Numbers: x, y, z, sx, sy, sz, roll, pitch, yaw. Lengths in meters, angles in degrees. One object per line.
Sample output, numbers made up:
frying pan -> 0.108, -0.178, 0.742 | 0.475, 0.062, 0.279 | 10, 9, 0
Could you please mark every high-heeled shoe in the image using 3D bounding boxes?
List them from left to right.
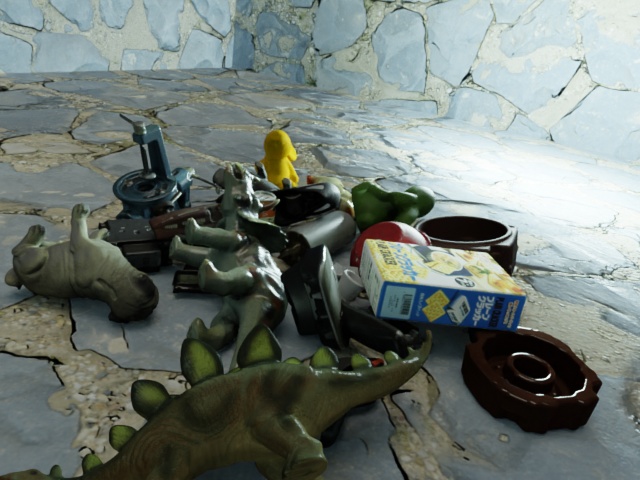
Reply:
high-heeled shoe -> -0.076, -0.066, 1.091 | 0.249, 0.086, 0.145 | -14, 6, 13

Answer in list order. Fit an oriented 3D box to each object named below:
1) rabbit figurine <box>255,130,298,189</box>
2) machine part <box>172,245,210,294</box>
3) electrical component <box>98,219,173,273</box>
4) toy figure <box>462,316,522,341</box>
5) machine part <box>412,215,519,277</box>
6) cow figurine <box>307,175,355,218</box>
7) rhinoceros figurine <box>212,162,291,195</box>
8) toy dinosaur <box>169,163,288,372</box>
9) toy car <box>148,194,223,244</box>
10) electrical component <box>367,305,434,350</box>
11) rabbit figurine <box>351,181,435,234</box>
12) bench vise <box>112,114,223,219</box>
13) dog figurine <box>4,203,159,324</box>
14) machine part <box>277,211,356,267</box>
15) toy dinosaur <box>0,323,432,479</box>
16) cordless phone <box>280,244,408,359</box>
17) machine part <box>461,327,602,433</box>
rabbit figurine -> -0.101, -0.191, 1.329 | 0.122, 0.173, 0.162 | 7, 28, 6
machine part -> -0.207, 0.052, 0.911 | 0.084, 0.039, 0.139 | -4, 27, -8
electrical component -> -0.322, 0.009, 0.943 | 0.115, 0.058, 0.134 | -8, 28, -28
toy figure -> 0.286, 0.125, 0.881 | 0.064, 0.057, 0.154 | -2, 15, 38
machine part -> 0.274, 0.016, 1.043 | 0.201, 0.087, 0.201 | 6, 22, 25
cow figurine -> 0.039, -0.093, 1.268 | 0.127, 0.085, 0.195 | -4, 25, -11
rhinoceros figurine -> -0.154, -0.118, 1.229 | 0.190, 0.112, 0.073 | 24, 54, 5
toy dinosaur -> -0.111, 0.060, 0.813 | 0.192, 0.131, 0.405 | 5, 44, -30
toy car -> -0.204, -0.038, 0.955 | 0.202, 0.053, 0.089 | -12, 68, -46
electrical component -> 0.111, 0.137, 0.808 | 0.078, 0.045, 0.102 | -14, 32, -38
rabbit figurine -> 0.156, -0.074, 1.115 | 0.170, 0.121, 0.159 | -16, 6, 7
bench vise -> -0.320, -0.131, 1.062 | 0.129, 0.240, 0.224 | 25, 44, 26
dog figurine -> -0.346, 0.066, 0.782 | 0.172, 0.121, 0.191 | -39, 64, -5
machine part -> -0.002, -0.003, 1.051 | 0.079, 0.079, 0.243 | 22, 28, 28
toy dinosaur -> -0.055, 0.176, 0.548 | 0.471, 0.105, 0.199 | -4, 37, -23
cordless phone -> 0.040, 0.092, 0.739 | 0.089, 0.146, 0.184 | -29, 26, -30
machine part -> 0.285, 0.188, 0.737 | 0.179, 0.056, 0.179 | 6, 25, -3
